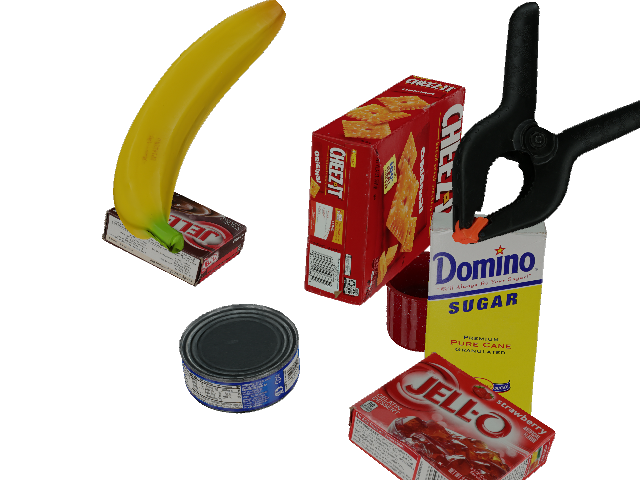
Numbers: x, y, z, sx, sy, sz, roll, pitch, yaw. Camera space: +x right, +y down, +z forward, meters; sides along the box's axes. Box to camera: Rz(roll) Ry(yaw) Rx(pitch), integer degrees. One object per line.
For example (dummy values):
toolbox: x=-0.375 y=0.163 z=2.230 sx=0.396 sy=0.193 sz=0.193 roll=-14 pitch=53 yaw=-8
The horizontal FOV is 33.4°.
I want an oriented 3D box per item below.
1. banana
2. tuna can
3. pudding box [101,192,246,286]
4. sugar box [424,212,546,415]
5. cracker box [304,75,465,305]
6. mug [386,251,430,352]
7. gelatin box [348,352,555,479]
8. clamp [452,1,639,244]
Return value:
banana: x=-0.079 y=-0.071 z=0.640 sx=0.070 sy=0.197 sz=0.037 roll=7 pitch=-33 yaw=18
tuna can: x=-0.057 y=0.085 z=0.770 sx=0.086 sy=0.034 sz=0.086 roll=-2 pitch=34 yaw=1
pudding box: x=-0.143 y=-0.007 z=1.052 sx=0.113 sy=0.039 sz=0.089 roll=24 pitch=28 yaw=16
sugar box: x=0.133 y=0.067 z=0.882 sx=0.093 sy=0.176 sz=0.048 roll=3 pitch=21 yaw=7
cracker box: x=0.068 y=-0.054 z=1.048 sx=0.072 sy=0.164 sz=0.213 roll=17 pitch=29 yaw=26
mug: x=0.124 y=0.076 z=1.197 sx=0.093 sy=0.081 sz=0.117 roll=-25 pitch=41 yaw=-31
gelatin box: x=0.071 y=0.107 z=0.589 sx=0.073 sy=0.030 sz=0.089 roll=-26 pitch=46 yaw=-38
clamp: x=0.153 y=-0.064 z=0.721 sx=0.120 sy=0.171 sz=0.039 roll=27 pitch=-7 yaw=3
